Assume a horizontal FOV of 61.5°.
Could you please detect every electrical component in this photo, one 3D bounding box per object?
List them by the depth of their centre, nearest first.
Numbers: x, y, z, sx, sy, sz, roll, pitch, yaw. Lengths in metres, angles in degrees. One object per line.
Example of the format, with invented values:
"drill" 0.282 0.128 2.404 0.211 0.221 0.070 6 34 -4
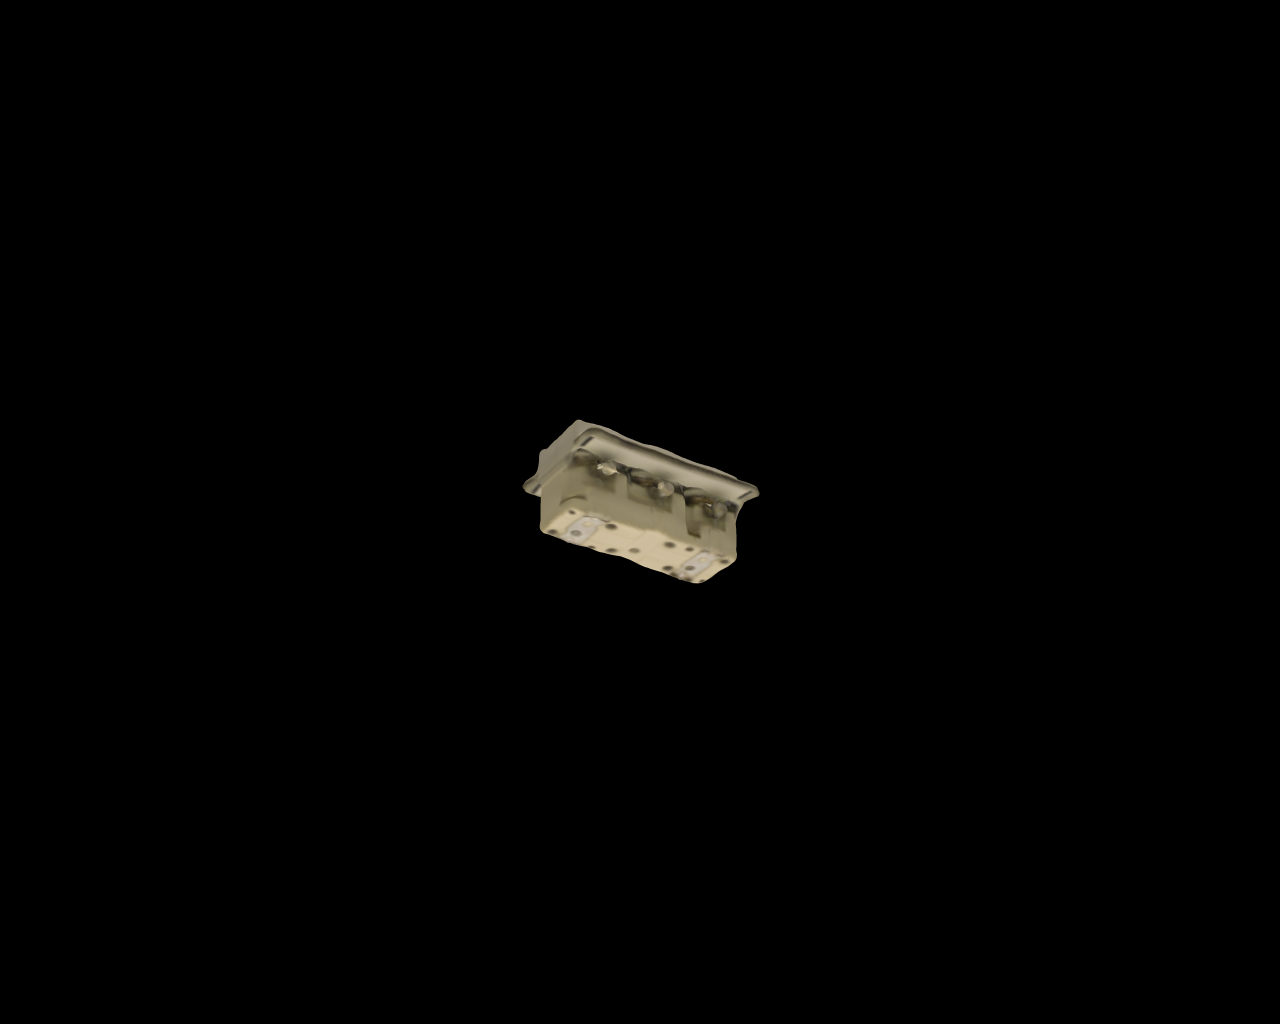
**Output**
"electrical component" 0.001 -0.003 0.650 0.121 0.063 0.078 19 -36 -29
